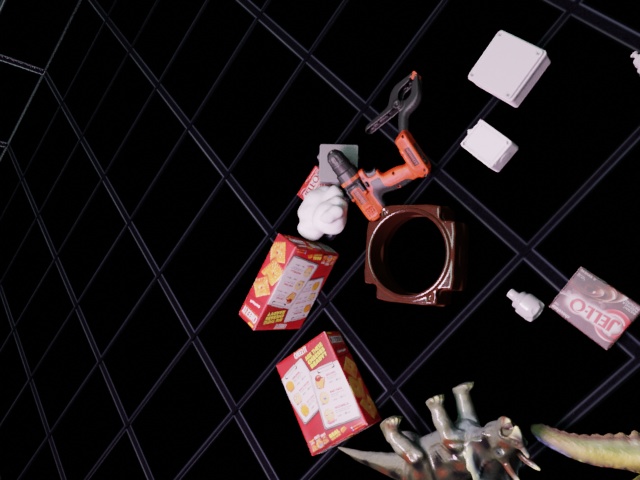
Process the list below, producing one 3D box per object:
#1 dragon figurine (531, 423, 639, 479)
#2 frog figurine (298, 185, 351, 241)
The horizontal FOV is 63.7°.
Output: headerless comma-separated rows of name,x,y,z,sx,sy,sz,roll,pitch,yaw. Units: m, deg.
dragon figurine,0.555,0.308,0.757,0.414,0.120,0.244,29,83,34
frog figurine,0.003,-0.058,1.151,0.123,0.160,0.136,46,101,6
